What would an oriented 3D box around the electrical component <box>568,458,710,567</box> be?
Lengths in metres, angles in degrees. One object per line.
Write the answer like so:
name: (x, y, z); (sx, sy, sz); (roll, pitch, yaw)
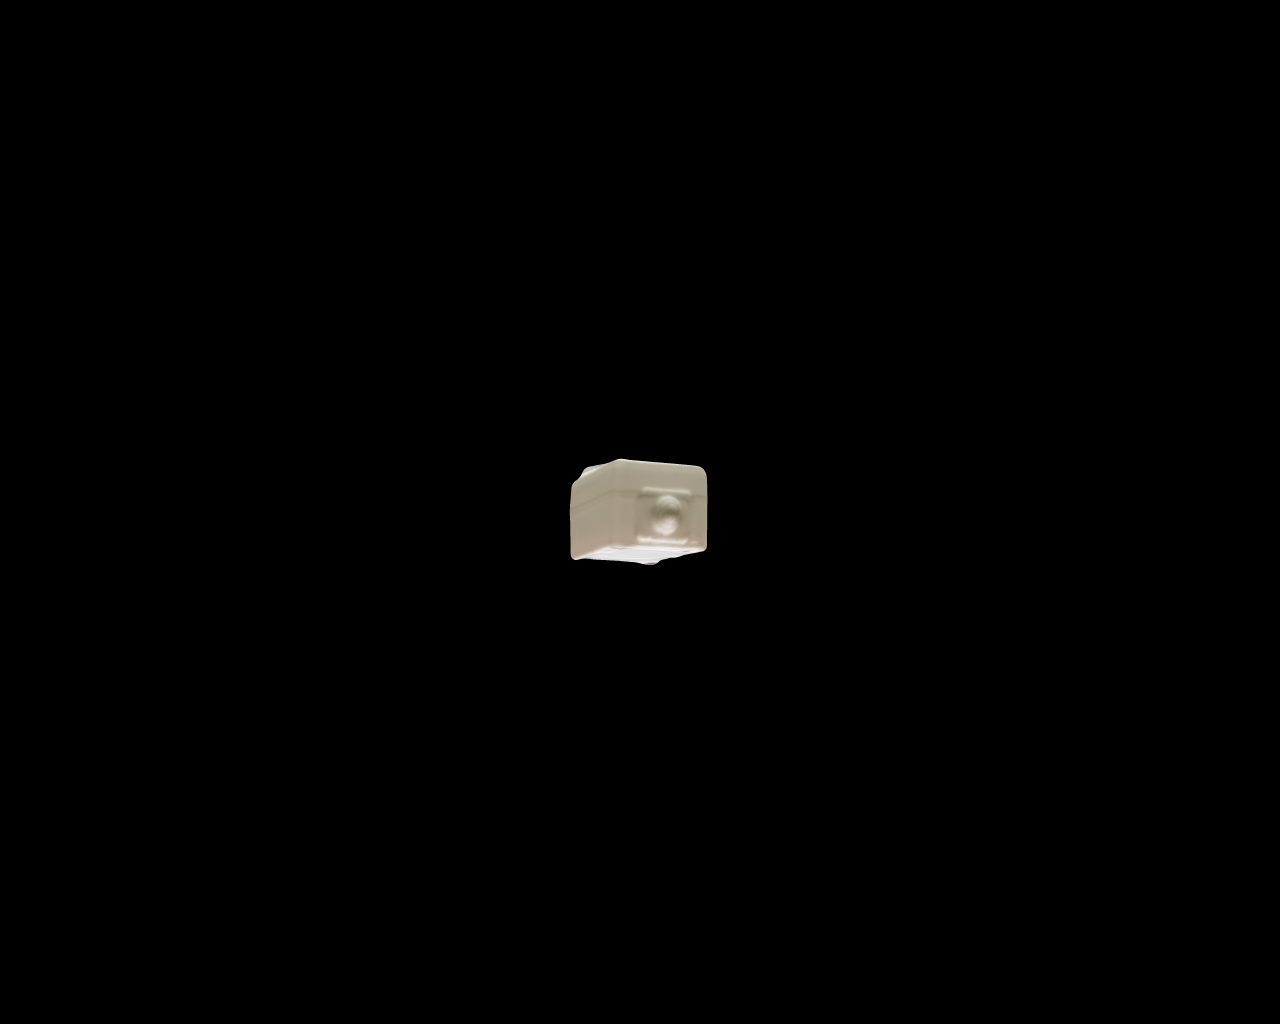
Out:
electrical component: (0.001, -0.003, 0.650); (0.062, 0.061, 0.096); (4, -10, -23)
